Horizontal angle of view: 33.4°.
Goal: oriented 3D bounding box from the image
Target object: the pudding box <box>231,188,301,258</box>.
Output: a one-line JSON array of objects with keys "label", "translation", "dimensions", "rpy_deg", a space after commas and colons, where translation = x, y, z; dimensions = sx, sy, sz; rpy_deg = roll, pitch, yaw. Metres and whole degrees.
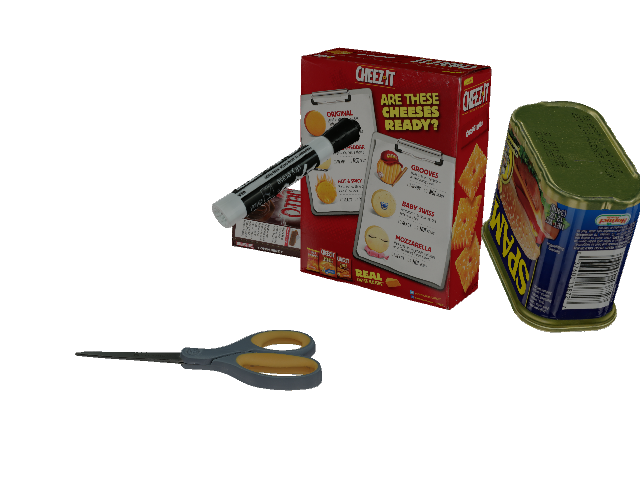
[{"label": "pudding box", "translation": [-0.041, -0.022, 1.147], "dimensions": [0.090, 0.039, 0.113], "rpy_deg": [9, 25, 7]}]

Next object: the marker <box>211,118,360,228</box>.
[{"label": "marker", "translation": [-0.020, -0.047, 0.714], "dimensions": [0.121, 0.020, 0.020], "rpy_deg": [-36, 16, -23]}]

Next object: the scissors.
[{"label": "scissors", "translation": [-0.091, 0.091, 0.886], "dimensions": [0.202, 0.016, 0.096], "rpy_deg": [8, 21, 16]}]

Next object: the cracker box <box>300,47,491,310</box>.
[{"label": "cracker box", "translation": [0.066, -0.060, 0.980], "dimensions": [0.164, 0.214, 0.072], "rpy_deg": [14, 24, 31]}]

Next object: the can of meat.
[{"label": "can of meat", "translation": [0.129, -0.015, 0.575], "dimensions": [0.057, 0.084, 0.102], "rpy_deg": [-1, 38, -9]}]
